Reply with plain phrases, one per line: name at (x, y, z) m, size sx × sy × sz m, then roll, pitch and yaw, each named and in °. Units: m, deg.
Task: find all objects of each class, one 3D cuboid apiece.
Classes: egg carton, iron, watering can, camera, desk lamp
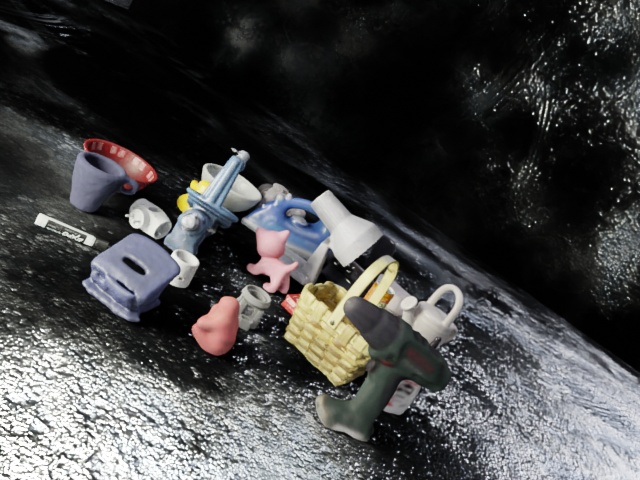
egg carton at (0.178, 0.150, 1.508) m, size 0.150 × 0.069 × 0.107 m, roll 42°, pitch 18°, yaw 26°
iron at (-0.061, -0.051, 1.494) m, size 0.259 × 0.141 × 0.118 m, roll 25°, pitch 18°, yaw -27°
watering can at (0.259, 0.187, 1.338) m, size 0.174 × 0.194 × 0.100 m, roll 15°, pitch 25°, yaw -48°
camera at (-0.120, -0.107, 1.612) m, size 0.144 × 0.100 × 0.136 m, roll 25°, pitch 19°, yaw -29°
desk lamp at (0.012, 0.005, 1.347) m, size 0.203 × 0.213 × 0.118 m, roll 35°, pitch 16°, yaw 4°

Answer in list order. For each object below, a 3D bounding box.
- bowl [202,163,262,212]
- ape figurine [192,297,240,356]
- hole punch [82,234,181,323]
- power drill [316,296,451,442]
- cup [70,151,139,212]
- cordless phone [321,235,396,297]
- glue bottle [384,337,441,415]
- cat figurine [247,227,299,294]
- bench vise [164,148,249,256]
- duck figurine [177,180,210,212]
bowl at (-0.238, -0.122, 1.474) m, size 0.168 × 0.074 × 0.167 m, roll 31°, pitch 17°, yaw -10°
ape figurine at (-0.155, 0.127, 0.897) m, size 0.078 × 0.092 × 0.076 m, roll 18°, pitch 22°, yaw -43°
hole punch at (-0.281, 0.054, 0.866) m, size 0.108 × 0.091 × 0.101 m, roll 36°, pitch 16°, yaw 6°
power drill at (0.086, 0.212, 0.912) m, size 0.230 × 0.208 × 0.075 m, roll 27°, pitch 18°, yaw -22°
cup at (-0.401, -0.094, 1.048) m, size 0.118 × 0.095 × 0.091 m, roll 26°, pitch 18°, yaw -24°
cordless phone at (0.103, 0.048, 1.450) m, size 0.147 × 0.185 × 0.094 m, roll 41°, pitch 18°, yaw 22°
glue bottle at (0.165, 0.242, 1.042) m, size 0.078 × 0.173 × 0.037 m, roll 24°, pitch 19°, yaw -31°
cat figurine at (-0.096, 0.034, 1.228) m, size 0.127 × 0.117 × 0.067 m, roll 43°, pitch 18°, yaw 28°
bench vise at (-0.204, -0.070, 1.134) m, size 0.122 × 0.219 × 0.207 m, roll 28°, pitch 17°, yaw -20°
duck figurine at (-0.269, -0.092, 1.311) m, size 0.104 × 0.086 × 0.078 m, roll 40°, pitch 18°, yaw 21°
